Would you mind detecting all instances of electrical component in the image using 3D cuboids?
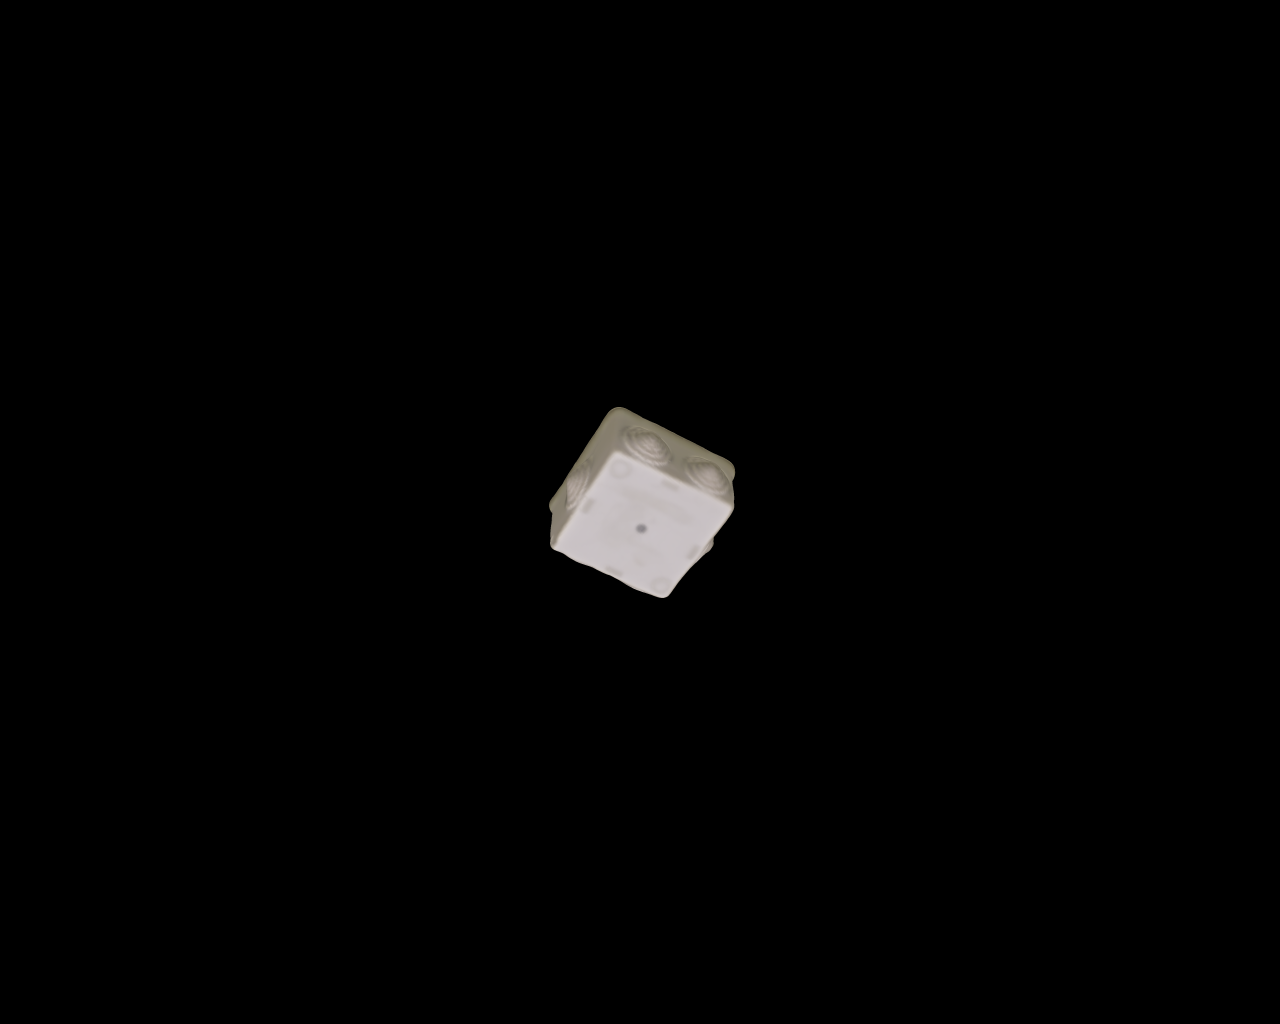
[{"bbox_3d":[0.001,-0.003,0.650,0.100,0.099,0.048,26,30,-17],"label":"electrical component"}]
